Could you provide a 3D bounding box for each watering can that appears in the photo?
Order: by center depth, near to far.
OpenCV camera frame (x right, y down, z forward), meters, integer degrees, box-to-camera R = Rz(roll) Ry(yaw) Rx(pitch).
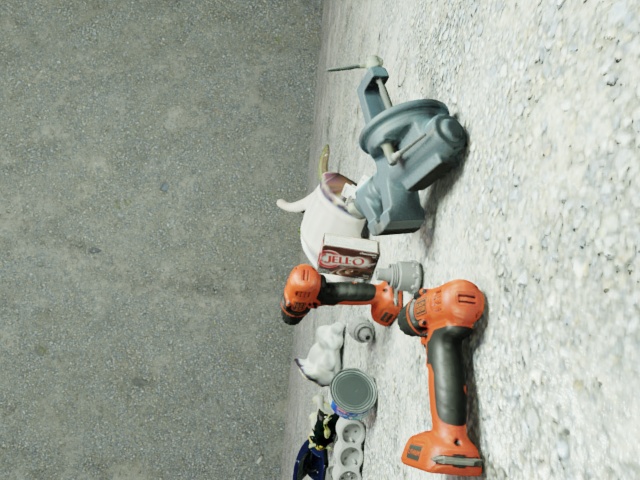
[{"bbox_3d":[0.004,-0.059,1.179,0.354,0.104,0.220,52,129,39],"label":"watering can"}]

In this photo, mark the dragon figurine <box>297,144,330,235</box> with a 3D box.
[{"bbox_3d":[0.026,-0.070,1.611,0.247,0.122,0.402,-125,36,-54],"label":"dragon figurine"}]

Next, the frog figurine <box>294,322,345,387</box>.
[{"bbox_3d":[0.022,0.286,1.313,0.160,0.123,0.137,-49,-4,-2],"label":"frog figurine"}]
